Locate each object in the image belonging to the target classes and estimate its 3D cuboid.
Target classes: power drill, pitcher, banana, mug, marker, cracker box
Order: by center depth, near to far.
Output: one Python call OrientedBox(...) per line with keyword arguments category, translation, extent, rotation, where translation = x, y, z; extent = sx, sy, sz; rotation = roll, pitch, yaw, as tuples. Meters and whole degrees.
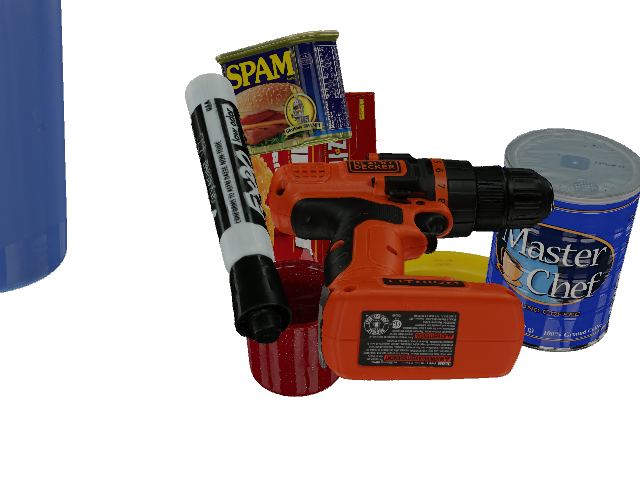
OrientedBox(category="marker", translation=(-0.030, -0.014, 0.374), extent=(0.020, 0.121, 0.020), rotation=(-10, -41, -9))
OrientedBox(category="power drill", translation=(0.063, 0.007, 0.627), extent=(0.184, 0.057, 0.187), rotation=(-2, 28, -3))
OrientedBox(category="pitcher", translation=(-0.231, -0.088, 0.670), extent=(0.149, 0.243, 0.145), rotation=(-4, 27, -11))
OrientedBox(category="mug", translation=(-0.011, 0.071, 0.893), extent=(0.117, 0.081, 0.093), rotation=(-23, 39, -27))
OrientedBox(category="cracker box", translation=(-0.025, -0.061, 1.058), extent=(0.072, 0.164, 0.214), rotation=(-6, 8, -27))
OrientedBox(category="banana", translation=(0.159, 0.043, 1.101), extent=(0.198, 0.037, 0.069), rotation=(7, 42, 12))

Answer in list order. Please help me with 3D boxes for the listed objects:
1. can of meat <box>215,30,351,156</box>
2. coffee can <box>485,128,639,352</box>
OrientedBox(category="can of meat", translation=(-0.028, -0.114, 0.845), extent=(0.102, 0.084, 0.057), rotation=(-7, 5, 37))
OrientedBox(category="coffee can", translation=(0.183, -0.001, 0.818), extent=(0.103, 0.140, 0.103), rotation=(2, 34, -2))
